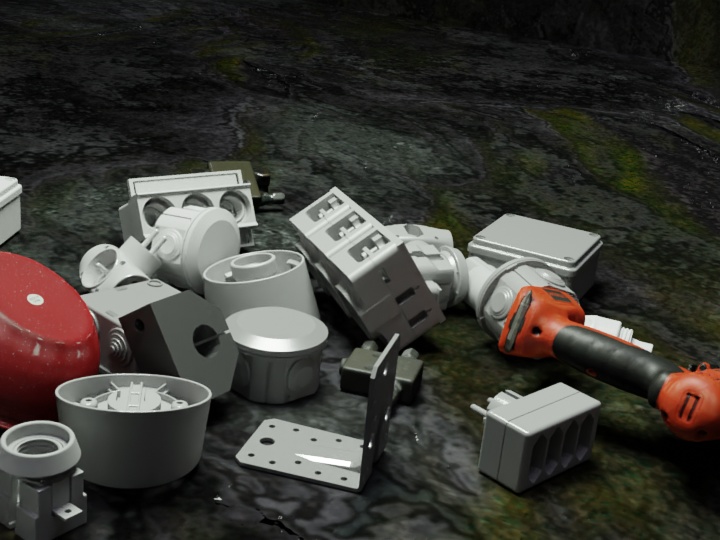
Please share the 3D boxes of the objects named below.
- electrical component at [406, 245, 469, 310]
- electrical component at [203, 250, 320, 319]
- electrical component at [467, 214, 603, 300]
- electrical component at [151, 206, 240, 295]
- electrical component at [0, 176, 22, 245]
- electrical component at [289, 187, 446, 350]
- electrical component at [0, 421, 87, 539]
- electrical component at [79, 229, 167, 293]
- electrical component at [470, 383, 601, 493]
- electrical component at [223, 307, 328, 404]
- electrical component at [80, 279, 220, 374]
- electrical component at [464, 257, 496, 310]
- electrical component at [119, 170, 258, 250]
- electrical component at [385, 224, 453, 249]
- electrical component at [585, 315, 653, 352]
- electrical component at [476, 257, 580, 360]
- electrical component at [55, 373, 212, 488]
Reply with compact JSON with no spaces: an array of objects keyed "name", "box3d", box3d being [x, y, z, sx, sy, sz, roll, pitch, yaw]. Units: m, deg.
[{"name":"electrical component","box3d":[0.064,0.007,0.999,0.057,0.058,0.078,-4,32,-23]},{"name":"electrical component","box3d":[-0.088,0.021,0.949,0.099,0.064,0.099,-7,17,2]},{"name":"electrical component","box3d":[0.173,-0.007,1.069,0.109,0.056,0.109,15,23,23]},{"name":"electrical component","box3d":[-0.150,-0.020,0.984,0.051,0.080,0.080,11,21,28]},{"name":"electrical component","box3d":[-0.398,-0.054,1.036,0.109,0.056,0.108,7,21,4]},{"name":"electrical component","box3d":[0.000,0.000,0.944,0.062,0.089,0.150,-35,31,-7]},{"name":"electrical component","box3d":[-0.189,0.123,0.632,0.066,0.055,0.048,21,25,34]},{"name":"electrical component","box3d":[-0.200,-0.003,0.938,0.044,0.079,0.077,46,-7,-38]},{"name":"electrical component","box3d":[0.113,0.109,0.761,0.083,0.047,0.076,-13,28,-41]},{"name":"electrical component","box3d":[-0.066,0.063,0.827,0.080,0.051,0.080,5,21,-2]},{"name":"electrical component","box3d":[-0.167,0.048,0.842,0.100,0.048,0.100,24,25,34]},{"name":"electrical component","box3d":[0.118,0.018,1.005,0.043,0.043,0.081,-4,23,-24]},{"name":"electrical component","box3d":[-0.173,-0.054,1.077,0.121,0.078,0.063,-9,-4,-33]},{"name":"electrical component","box3d":[0.055,-0.013,1.071,0.077,0.043,0.079,2,21,-12]},{"name":"electrical component","box3d":[0.216,0.064,0.913,0.062,0.043,0.043,13,22,15]},{"name":"electrical component","box3d":[0.145,0.034,0.925,0.080,0.080,0.051,-4,28,-24]},{"name":"electrical component","box3d":[-0.147,0.096,0.700,0.099,0.064,0.099,5,21,-2]}]
